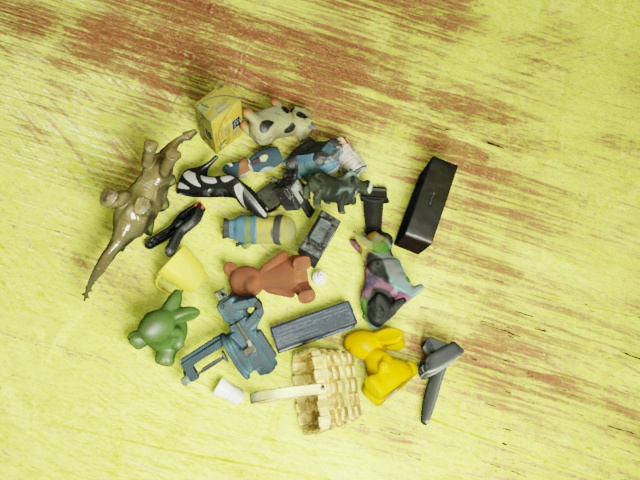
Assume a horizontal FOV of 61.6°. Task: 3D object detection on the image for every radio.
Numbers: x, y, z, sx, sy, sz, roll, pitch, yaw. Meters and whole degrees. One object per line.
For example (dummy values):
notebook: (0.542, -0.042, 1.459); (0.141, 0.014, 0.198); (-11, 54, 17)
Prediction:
radio: (0.265, -0.082, 1.354); (0.073, 0.131, 0.229); (23, 72, 1)

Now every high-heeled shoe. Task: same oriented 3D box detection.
high-heeled shoe: (-0.246, -0.100, 1.317); (0.145, 0.086, 0.249); (-45, 69, 5)

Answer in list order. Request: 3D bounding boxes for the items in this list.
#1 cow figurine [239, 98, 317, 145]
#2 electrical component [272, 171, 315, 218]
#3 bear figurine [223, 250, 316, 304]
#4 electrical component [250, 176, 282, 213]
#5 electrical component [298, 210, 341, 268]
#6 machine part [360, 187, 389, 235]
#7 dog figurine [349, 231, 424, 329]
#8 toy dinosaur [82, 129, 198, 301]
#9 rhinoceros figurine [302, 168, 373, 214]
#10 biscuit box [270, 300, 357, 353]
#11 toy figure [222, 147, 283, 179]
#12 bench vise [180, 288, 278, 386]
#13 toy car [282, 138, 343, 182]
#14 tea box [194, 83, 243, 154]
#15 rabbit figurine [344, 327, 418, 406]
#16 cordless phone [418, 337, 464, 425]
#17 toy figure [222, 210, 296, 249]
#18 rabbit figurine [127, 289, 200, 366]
cow figurine: (-0.096, -0.298, 1.388); (0.195, 0.085, 0.127); (-29, 75, -37)
electrical component: (-0.061, -0.109, 1.361); (0.048, 0.119, 0.075); (1, 50, 39)
bear figurine: (-0.123, 0.094, 1.266); (0.196, 0.132, 0.120); (-8, 102, -15)
electrical component: (-0.132, -0.115, 1.368); (0.102, 0.045, 0.078); (-33, 78, -14)
electrical component: (-0.003, -0.004, 1.303); (0.058, 0.134, 0.115); (28, 71, 2)
machine part: (0.140, -0.077, 1.389); (0.084, 0.039, 0.139); (9, 71, -9)
dog figurine: (0.132, 0.081, 1.309); (0.191, 0.108, 0.219); (-39, 77, -12)
toy dinosaur: (-0.422, -0.071, 1.245); (0.105, 0.198, 0.471); (32, 73, 3)
rhinoceros figurine: (0.046, -0.127, 1.324); (0.190, 0.073, 0.112); (2, 115, -38)
biscuit box: (-0.014, 0.207, 1.278); (0.203, 0.059, 0.063); (-17, 75, -10)
toy figure: (-0.173, -0.194, 1.376); (0.154, 0.064, 0.058); (-22, 62, -7)
bench vise: (-0.216, 0.232, 1.198); (0.241, 0.129, 0.223); (-32, 105, -6)
toy car: (-0.005, -0.194, 1.370); (0.109, 0.162, 0.102); (-52, 129, -35)
tea box: (-0.251, -0.300, 1.345); (0.098, 0.169, 0.068); (-42, 81, -14)
rabbit figurine: (0.134, 0.271, 1.249); (0.162, 0.121, 0.173); (-41, 63, -8)
cordless phone: (0.260, 0.325, 1.225); (0.089, 0.146, 0.184); (16, 70, 8)
toy figure: (-0.148, -0.022, 1.315); (0.180, 0.082, 0.089); (1, 30, -10)
rabbit figurine: (-0.341, 0.196, 1.190); (0.121, 0.170, 0.159); (43, 75, 6)
